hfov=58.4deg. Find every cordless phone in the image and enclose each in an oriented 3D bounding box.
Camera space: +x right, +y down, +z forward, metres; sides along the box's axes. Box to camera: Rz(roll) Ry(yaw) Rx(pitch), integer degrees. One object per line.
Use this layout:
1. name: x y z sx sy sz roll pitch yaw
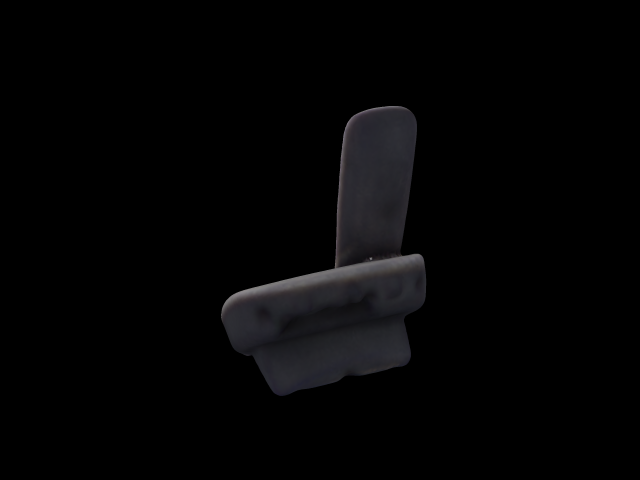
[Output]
1. cordless phone: 0.004 0.001 0.400 0.148 0.185 0.093 -12 27 -25
